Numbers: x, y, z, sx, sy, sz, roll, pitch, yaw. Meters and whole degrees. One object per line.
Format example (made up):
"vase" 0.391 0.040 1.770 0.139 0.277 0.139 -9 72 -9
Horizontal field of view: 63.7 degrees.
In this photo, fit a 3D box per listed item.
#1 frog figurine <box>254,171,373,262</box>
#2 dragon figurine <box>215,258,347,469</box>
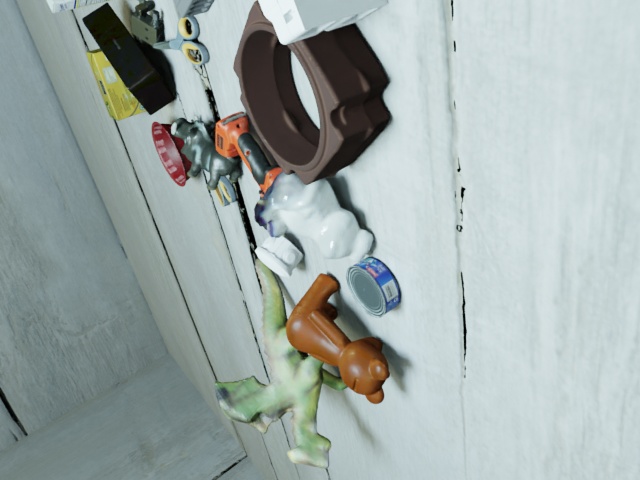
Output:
"frog figurine" 0.002 -0.037 0.743 0.160 0.125 0.134 11 146 13
"dragon figurine" -0.093 0.249 1.009 0.415 0.245 0.119 50 156 19
